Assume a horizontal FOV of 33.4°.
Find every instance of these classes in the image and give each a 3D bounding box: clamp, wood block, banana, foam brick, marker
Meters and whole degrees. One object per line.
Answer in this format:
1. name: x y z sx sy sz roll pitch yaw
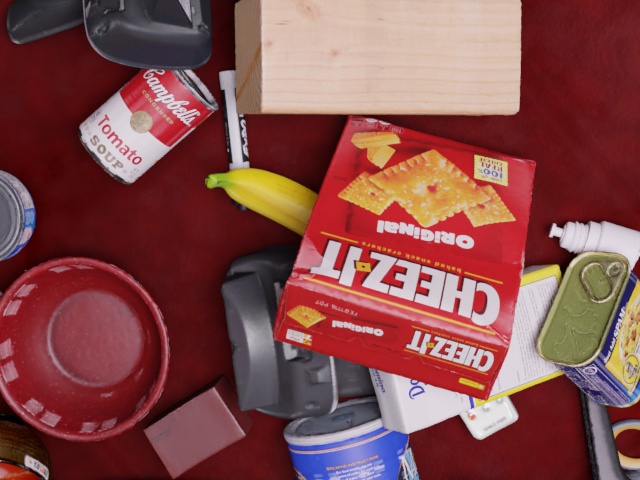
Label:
1. clamp: 0.238 0.217 0.886 0.210 0.036 0.164 38 86 12
2. wood block: 0.044 -0.142 0.834 0.205 0.091 0.090 -2 96 -16
3. banana: -0.006 -0.011 0.901 0.197 0.069 0.037 28 124 -7
4. foam brick: -0.106 0.163 0.937 0.078 0.051 0.053 -31 91 8
5. marker: -0.072 -0.085 0.923 0.020 0.020 0.121 -5 96 6

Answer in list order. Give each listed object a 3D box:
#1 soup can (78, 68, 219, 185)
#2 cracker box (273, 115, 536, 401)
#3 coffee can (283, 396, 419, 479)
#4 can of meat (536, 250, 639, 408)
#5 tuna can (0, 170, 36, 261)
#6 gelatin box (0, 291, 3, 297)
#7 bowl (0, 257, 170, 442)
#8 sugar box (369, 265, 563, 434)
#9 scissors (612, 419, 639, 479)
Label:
1. soup can: -0.146 -0.104 0.905 0.102 0.068 0.068 -40 91 9
2. cracker box: 0.072 0.003 0.822 0.164 0.213 0.072 15 133 4
3. coffee can: 0.036 0.215 0.901 0.103 0.102 0.140 -14 94 7
4. can of meat: 0.231 0.073 0.859 0.083 0.058 0.102 40 67 -36
5. tuna can: -0.297 -0.021 0.946 0.086 0.033 0.086 1 96 6
6. gelatin box: -0.339 0.065 0.961 0.073 0.030 0.089 38 98 1
7. bowl: -0.205 0.092 0.937 0.162 0.055 0.162 1 96 6
8. sugar box: 0.124 0.086 0.867 0.176 0.048 0.093 -14 94 -22
9. scissors: 0.329 0.180 0.910 0.202 0.016 0.096 -21 93 7
